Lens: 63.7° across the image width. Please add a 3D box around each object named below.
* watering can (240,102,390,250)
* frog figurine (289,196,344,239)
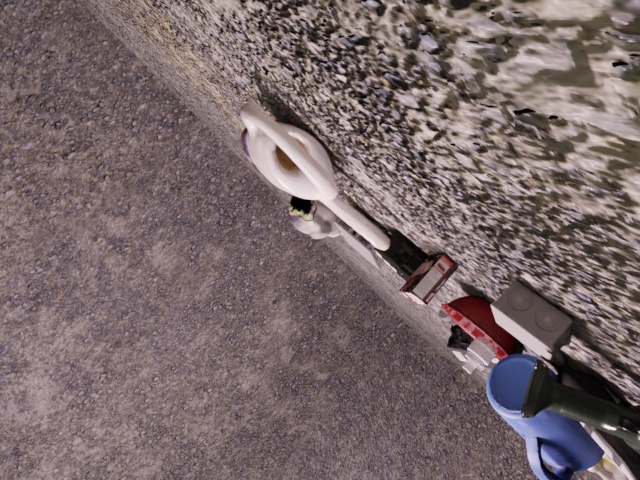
[{"bbox_3d":[-0.024,-0.114,0.922,0.343,0.104,0.227,45,177,-26],"label":"watering can"},{"bbox_3d":[0.004,-0.064,1.264,0.157,0.121,0.140,34,-144,-44],"label":"frog figurine"}]
